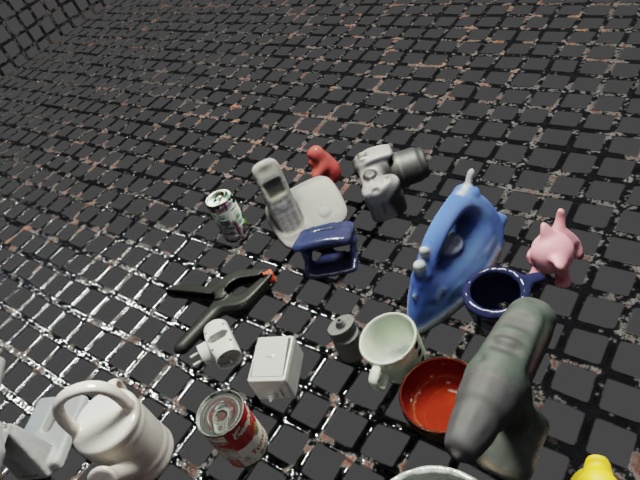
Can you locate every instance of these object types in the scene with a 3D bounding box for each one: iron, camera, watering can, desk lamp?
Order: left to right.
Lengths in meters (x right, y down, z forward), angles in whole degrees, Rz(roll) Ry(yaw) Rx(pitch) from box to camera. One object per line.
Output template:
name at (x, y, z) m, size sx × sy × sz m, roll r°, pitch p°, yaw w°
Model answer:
desk lamp at (-0.473, 0.277, 0.840) m, size 0.117 × 0.214 × 0.203 m, roll -8°, pitch 44°, yaw 15°
watering can at (-0.287, 0.263, 0.793) m, size 0.101 × 0.194 × 0.172 m, roll -37°, pitch 44°, yaw -16°
camera at (0.138, -0.127, 1.089) m, size 0.136 × 0.101 × 0.143 m, roll -18°, pitch 42°, yaw 5°
iron at (0.195, 0.014, 0.892) m, size 0.118 × 0.142 × 0.259 m, roll 16°, pitch 54°, yaw 34°

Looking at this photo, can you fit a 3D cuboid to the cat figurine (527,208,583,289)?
cat figurine at (0.348, 0.010, 0.851) m, size 0.067 × 0.118 × 0.128 m, roll 10°, pitch 51°, yaw 30°

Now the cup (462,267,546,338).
cup at (0.265, 0.094, 0.816) m, size 0.117 × 0.095 × 0.091 m, roll -22°, pitch 42°, yaw 0°

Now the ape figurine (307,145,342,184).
ape figurine at (0.001, -0.157, 1.182) m, size 0.076 × 0.092 × 0.078 m, roll 6°, pitch 49°, yaw 27°

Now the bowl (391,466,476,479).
bowl at (0.131, 0.344, 0.630) m, size 0.167 × 0.075 × 0.167 m, roll -11°, pitch 43°, yaw 11°

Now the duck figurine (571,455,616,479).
duck figurine at (0.299, 0.284, 0.614) m, size 0.077 × 0.086 × 0.104 m, roll 0°, pitch 47°, yaw 22°

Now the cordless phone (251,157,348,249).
cordless phone at (-0.040, -0.086, 1.056) m, size 0.148 × 0.185 × 0.094 m, roll -32°, pitch 43°, yaw -11°

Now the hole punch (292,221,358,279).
hole punch at (0.009, 0.004, 1.015) m, size 0.108 × 0.091 × 0.101 m, roll -10°, pitch 44°, yaw 12°

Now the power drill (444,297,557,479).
power drill at (0.212, 0.188, 0.656) m, size 0.075 × 0.209 × 0.230 m, roll 13°, pitch 53°, yaw 32°
